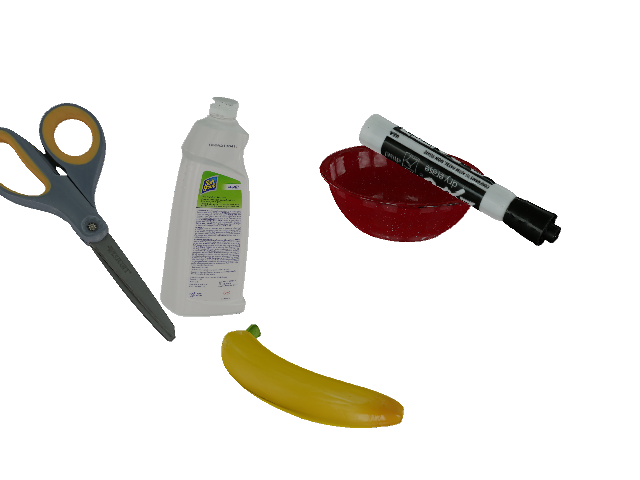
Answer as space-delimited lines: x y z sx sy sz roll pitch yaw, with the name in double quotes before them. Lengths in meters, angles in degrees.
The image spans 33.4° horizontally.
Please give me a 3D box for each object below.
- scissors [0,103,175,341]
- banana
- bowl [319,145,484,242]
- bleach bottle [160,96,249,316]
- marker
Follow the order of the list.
"scissors" -0.147 -0.024 0.726 0.202 0.096 0.016 36 -26 13
"banana" -0.023 0.107 0.850 0.069 0.037 0.198 -25 32 -32
"bowl" 0.078 -0.042 1.039 0.162 0.055 0.162 3 24 -2
"bleach bottle" -0.121 -0.039 1.232 0.102 0.251 0.068 -2 20 -35
"marker" 0.074 -0.032 0.571 0.121 0.020 0.020 32 13 21
